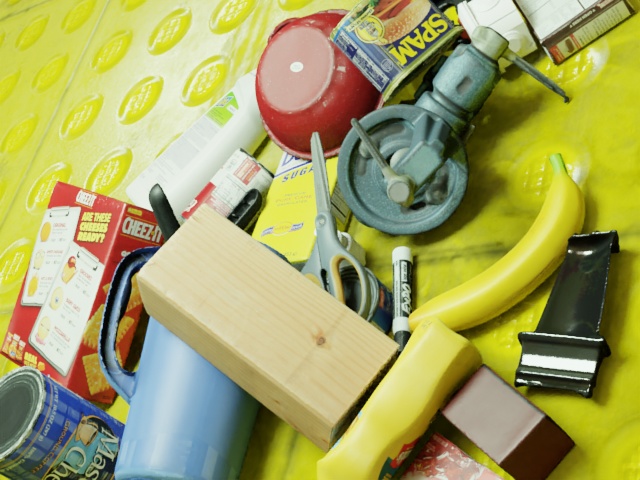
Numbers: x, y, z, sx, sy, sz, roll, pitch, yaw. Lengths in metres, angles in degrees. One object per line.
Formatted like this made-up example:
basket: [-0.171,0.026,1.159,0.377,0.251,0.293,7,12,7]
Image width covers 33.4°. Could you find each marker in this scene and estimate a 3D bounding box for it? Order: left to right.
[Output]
marker: [0.074,0.059,0.960,0.020,0.020,0.121,-22,45,28]

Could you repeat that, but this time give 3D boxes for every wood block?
wood block: [-0.045,0.075,0.900,0.206,0.090,0.090,36,68,15]

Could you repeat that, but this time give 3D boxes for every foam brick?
foam brick: [0.141,0.141,0.802,0.051,0.053,0.078,-48,37,-2]

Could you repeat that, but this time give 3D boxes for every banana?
banana: [0.160,0.019,0.897,0.198,0.037,0.070,-47,43,-1]

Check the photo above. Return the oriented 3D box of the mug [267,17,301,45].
mug: [-0.007,-0.194,1.180,0.081,0.117,0.093,-39,6,2]

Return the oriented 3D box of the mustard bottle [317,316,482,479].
mustard bottle: [0.051,0.152,0.844,0.058,0.096,0.191,36,85,13]

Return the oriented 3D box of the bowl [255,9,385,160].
bowl: [-0.011,-0.166,1.084,0.162,0.055,0.162,-7,77,31]

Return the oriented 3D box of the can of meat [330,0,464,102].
can of meat: [0.073,-0.198,1.028,0.102,0.084,0.057,-42,-4,-20]

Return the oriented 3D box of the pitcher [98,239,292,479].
pitcher: [-0.119,0.119,0.994,0.149,0.144,0.242,-9,55,34]

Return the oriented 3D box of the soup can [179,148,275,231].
soup can: [-0.095,-0.042,1.162,0.102,0.068,0.069,-50,39,-2]

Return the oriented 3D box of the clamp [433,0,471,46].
clamp: [0.107,-0.259,1.185,0.165,0.036,0.210,-41,39,9]

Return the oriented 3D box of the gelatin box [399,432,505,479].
gelatin box: [0.099,0.198,0.809,0.073,0.030,0.089,-53,39,-6]

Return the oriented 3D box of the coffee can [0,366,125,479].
coffee can: [-0.257,0.201,1.048,0.103,0.140,0.103,-24,44,26]

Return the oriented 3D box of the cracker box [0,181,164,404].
cracker box: [-0.262,0.055,1.189,0.164,0.072,0.214,17,88,48]

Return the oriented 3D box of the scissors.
scissors: [-0.007,0.001,0.991,0.096,0.016,0.202,-38,54,25]

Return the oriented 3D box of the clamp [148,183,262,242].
clamp: [-0.137,0.016,1.103,0.039,0.120,0.171,46,120,62]

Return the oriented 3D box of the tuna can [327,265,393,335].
tuna can: [0.027,0.068,0.984,0.086,0.033,0.086,-25,44,26]

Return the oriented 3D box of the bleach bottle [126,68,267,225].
bleach bottle: [-0.112,-0.116,1.248,0.251,0.068,0.103,-46,39,-2]

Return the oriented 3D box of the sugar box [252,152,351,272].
sugar box: [-0.012,-0.040,1.102,0.094,0.048,0.176,-8,54,38]

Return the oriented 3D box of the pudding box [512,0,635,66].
pudding box: [0.241,-0.235,1.041,0.090,0.039,0.113,-34,38,17]
